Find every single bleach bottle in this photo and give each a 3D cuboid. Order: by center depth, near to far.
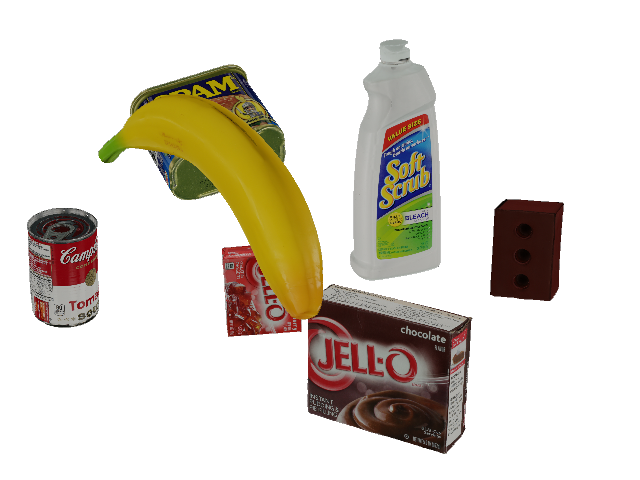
[{"bbox_3d":[0.077,-0.087,1.144,0.102,0.251,0.068,-10,23,-12],"label":"bleach bottle"}]

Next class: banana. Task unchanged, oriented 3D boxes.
[{"bbox_3d":[-0.053,-0.034,0.596,0.037,0.070,0.198,-2,30,-45],"label":"banana"}]

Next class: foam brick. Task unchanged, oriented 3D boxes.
[{"bbox_3d":[0.176,0.007,0.907,0.053,0.078,0.051,5,15,19],"label":"foam brick"}]

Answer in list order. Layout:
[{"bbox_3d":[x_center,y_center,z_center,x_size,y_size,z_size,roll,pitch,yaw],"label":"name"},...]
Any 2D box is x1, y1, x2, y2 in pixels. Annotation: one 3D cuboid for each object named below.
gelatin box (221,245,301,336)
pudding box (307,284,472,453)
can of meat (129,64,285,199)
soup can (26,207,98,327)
[{"bbox_3d":[-0.057,0.048,1.033,0.073,0.089,0.030,-4,27,-5],"label":"gelatin box"},{"bbox_3d":[0.045,0.086,0.735,0.114,0.090,0.039,11,23,28],"label":"pudding box"},{"bbox_3d":[-0.088,-0.085,0.848,0.102,0.057,0.084,-20,50,-18],"label":"can of meat"},{"bbox_3d":[-0.257,0.028,1.070,0.068,0.102,0.068,4,29,-2],"label":"soup can"}]
